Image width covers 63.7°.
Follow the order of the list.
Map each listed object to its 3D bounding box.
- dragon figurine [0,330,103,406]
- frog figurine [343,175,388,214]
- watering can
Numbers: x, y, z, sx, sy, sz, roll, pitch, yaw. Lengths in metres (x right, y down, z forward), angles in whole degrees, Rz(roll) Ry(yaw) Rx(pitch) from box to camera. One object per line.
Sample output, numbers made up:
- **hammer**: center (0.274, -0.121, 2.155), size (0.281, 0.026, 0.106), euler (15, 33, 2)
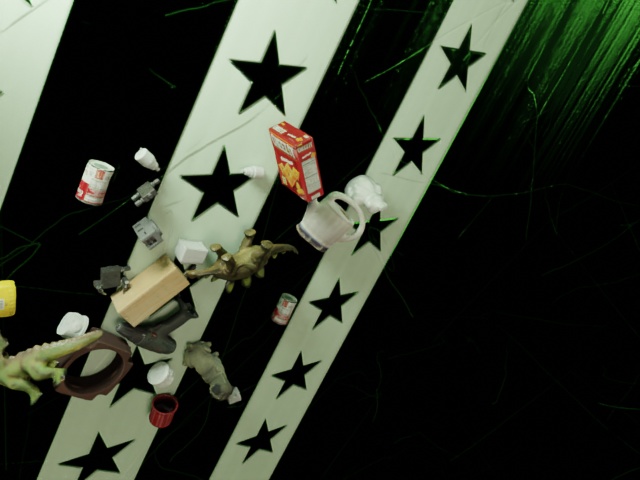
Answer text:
- **dragon figurine**: center (-0.830, 0.317, 1.412), size (0.410, 0.124, 0.239), euler (-41, 123, 2)
- **frog figurine**: center (0.169, -0.160, 1.864), size (0.138, 0.162, 0.120), euler (-16, 125, -28)
- **watering can**: center (0.006, -0.091, 1.814), size (0.223, 0.106, 0.343), euler (-44, 119, 11)
